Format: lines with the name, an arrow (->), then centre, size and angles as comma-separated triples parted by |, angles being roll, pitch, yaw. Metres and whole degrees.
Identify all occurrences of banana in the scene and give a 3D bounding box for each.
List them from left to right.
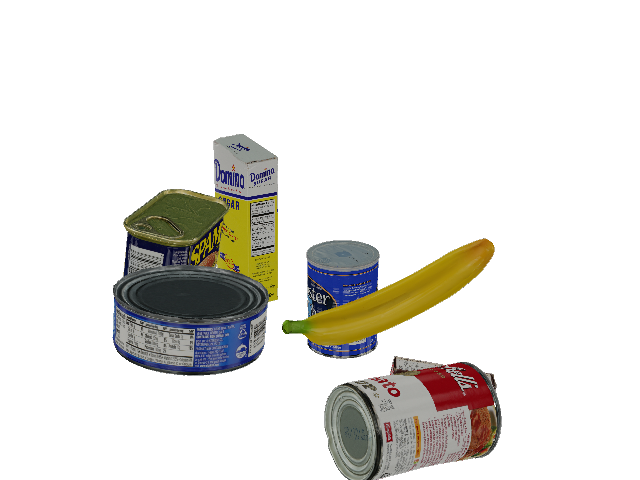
banana -> 0.066, 0.053, 0.947 | 0.198, 0.037, 0.069 | -25, -14, 9

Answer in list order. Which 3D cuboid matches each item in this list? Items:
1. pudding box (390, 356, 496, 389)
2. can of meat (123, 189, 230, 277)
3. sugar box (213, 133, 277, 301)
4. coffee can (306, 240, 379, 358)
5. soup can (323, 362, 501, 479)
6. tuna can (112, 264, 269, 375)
pudding box -> 0.126, 0.180, 1.155 | 0.113, 0.090, 0.039 | 9, 22, -1
can of meat -> -0.113, 0.017, 0.815 | 0.057, 0.084, 0.102 | 14, 22, 10
sugar box -> -0.085, -0.023, 1.212 | 0.048, 0.176, 0.093 | -15, 28, -25
coffee can -> 0.032, 0.083, 1.520 | 0.103, 0.140, 0.103 | 0, 21, 0
soup can -> 0.062, 0.123, 0.726 | 0.102, 0.068, 0.069 | -5, 3, -30
tuna can -> -0.072, 0.043, 0.593 | 0.086, 0.034, 0.086 | 4, 17, -2
